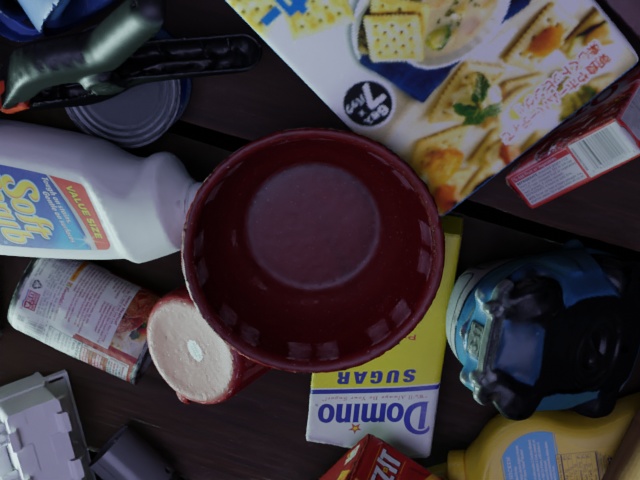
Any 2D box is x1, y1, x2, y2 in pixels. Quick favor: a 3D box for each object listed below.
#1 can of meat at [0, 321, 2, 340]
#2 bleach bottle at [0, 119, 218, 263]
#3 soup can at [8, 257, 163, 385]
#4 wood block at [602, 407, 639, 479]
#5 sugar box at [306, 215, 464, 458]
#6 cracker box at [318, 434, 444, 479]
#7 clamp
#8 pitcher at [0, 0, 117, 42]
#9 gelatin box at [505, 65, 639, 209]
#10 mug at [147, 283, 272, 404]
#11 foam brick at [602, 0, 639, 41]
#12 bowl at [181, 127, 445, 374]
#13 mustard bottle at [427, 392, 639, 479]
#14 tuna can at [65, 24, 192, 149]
[{"bbox_3d":[-0.292,0.038,0.797,0.102,0.057,0.084,4,113,9],"label":"can of meat"},{"bbox_3d":[-0.183,-0.037,0.723,0.251,0.068,0.102,4,117,18],"label":"bleach bottle"},{"bbox_3d":[-0.164,0.053,0.772,0.102,0.068,0.069,25,112,1],"label":"soup can"},{"bbox_3d":[0.268,0.093,0.660,0.090,0.091,0.206,28,91,-1],"label":"wood block"},{"bbox_3d":[0.044,0.066,0.751,0.093,0.048,0.176,8,110,8],"label":"sugar box"},{"bbox_3d":[0.076,0.255,0.773,0.213,0.072,0.164,33,135,-4],"label":"cracker box"},{"bbox_3d":[-0.124,-0.110,0.666,0.172,0.120,0.039,-10,75,34],"label":"clamp"},{"bbox_3d":[-0.196,-0.247,0.642,0.149,0.145,0.243,-40,96,-10],"label":"pitcher"},{"bbox_3d":[0.163,-0.064,0.651,0.030,0.073,0.089,49,137,-10],"label":"gelatin box"},{"bbox_3d":[-0.069,0.069,0.741,0.093,0.081,0.117,40,125,14],"label":"mug"},{"bbox_3d":[0.211,-0.139,0.642,0.078,0.053,0.051,45,111,-7],"label":"foam brick"},{"bbox_3d":[-0.004,0.001,0.673,0.162,0.055,0.162,0,111,-1],"label":"bowl"},{"bbox_3d":[0.168,0.163,0.757,0.192,0.058,0.096,-8,106,13],"label":"mustard bottle"},{"bbox_3d":[-0.131,-0.108,0.726,0.086,0.033,0.086,3,110,9],"label":"tuna can"}]
